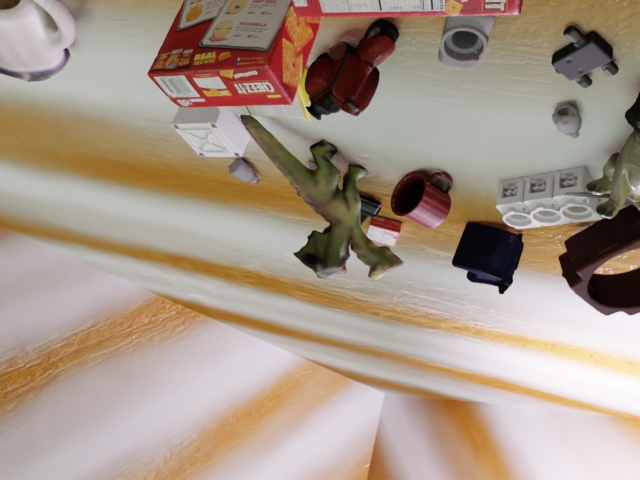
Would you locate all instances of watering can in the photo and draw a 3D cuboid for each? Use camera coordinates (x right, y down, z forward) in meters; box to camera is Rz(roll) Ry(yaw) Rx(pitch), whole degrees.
[{"bbox_3d":[-0.547,-0.368,0.817,0.348,0.106,0.220,17,-23,0],"label":"watering can"}]

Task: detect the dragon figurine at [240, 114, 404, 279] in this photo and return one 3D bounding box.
[{"bbox_3d":[0.003,-0.048,0.954,0.406,0.249,0.120,28,-45,-31],"label":"dragon figurine"}]
